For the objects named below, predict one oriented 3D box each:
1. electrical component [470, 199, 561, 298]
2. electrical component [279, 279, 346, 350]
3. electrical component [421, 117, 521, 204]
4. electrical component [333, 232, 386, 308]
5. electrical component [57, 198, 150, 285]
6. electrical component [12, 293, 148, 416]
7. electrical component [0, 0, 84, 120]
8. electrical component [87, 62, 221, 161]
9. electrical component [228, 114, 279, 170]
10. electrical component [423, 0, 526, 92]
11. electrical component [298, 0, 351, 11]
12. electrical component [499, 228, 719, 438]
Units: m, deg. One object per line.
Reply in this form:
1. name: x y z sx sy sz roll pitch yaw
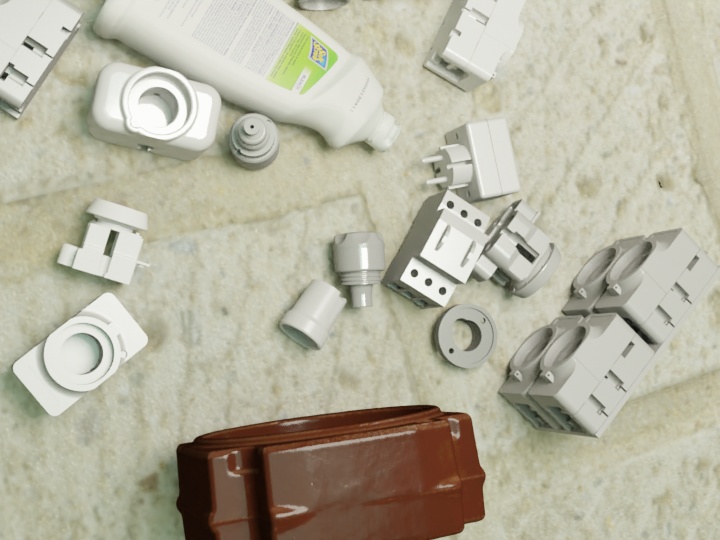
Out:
1. electrical component: 0.136 -0.013 0.930 0.057 0.058 0.078 40 75 -9
2. electrical component: -0.037 0.036 0.877 0.040 0.040 0.046 37 70 -13
3. electrical component: 0.089 -0.090 0.925 0.077 0.047 0.065 -12 90 -20
4. electrical component: 0.000 0.000 0.890 0.043 0.043 0.062 -3 88 -19
5. electrical component: -0.191 -0.023 0.825 0.066 0.048 0.055 18 88 -17
6. electrical component: -0.210 0.063 0.806 0.089 0.056 0.050 -40 99 -17
7. electrical component: -0.258 -0.169 0.810 0.056 0.050 0.089 33 76 -14
8. electrical component: -0.160 -0.123 0.835 0.095 0.059 0.053 12 82 -18
9. electrical component: -0.084 -0.105 0.854 0.040 0.078 0.040 0 84 -4
10. electrical component: 0.104 -0.207 0.938 0.056 0.050 0.089 28 78 -15
11. electrical component: -0.032 -0.249 0.897 0.045 0.045 0.055 -5 87 -19
12. electrical component: 0.211 0.050 0.925 0.060 0.105 0.186 44 74 -11
